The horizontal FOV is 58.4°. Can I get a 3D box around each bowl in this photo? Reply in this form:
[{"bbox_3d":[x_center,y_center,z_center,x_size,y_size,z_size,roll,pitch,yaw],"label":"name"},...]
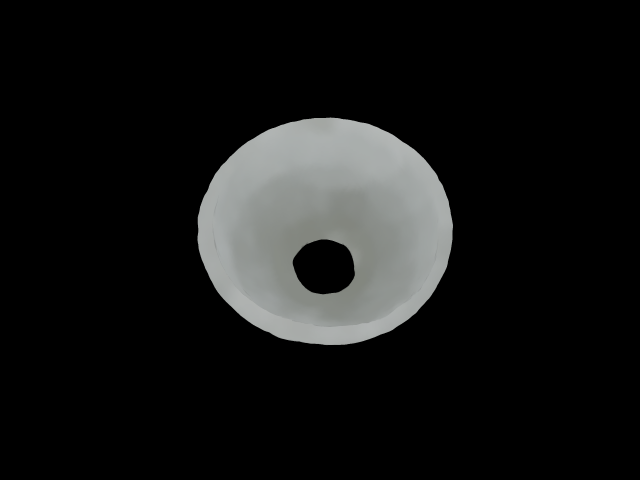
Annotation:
[{"bbox_3d":[0.004,0.001,0.400,0.167,0.075,0.167,0,62,0],"label":"bowl"}]
